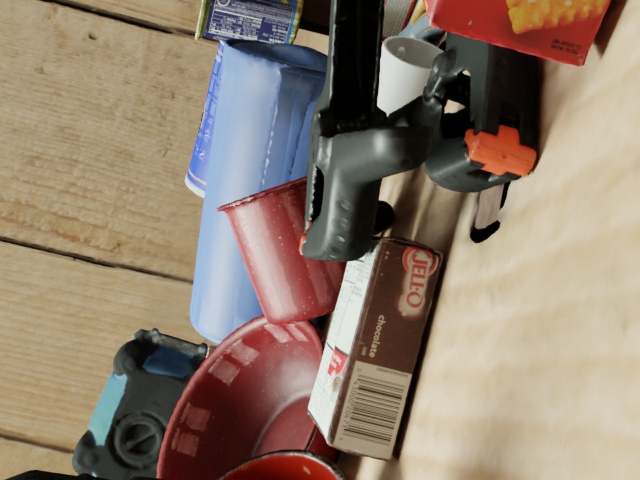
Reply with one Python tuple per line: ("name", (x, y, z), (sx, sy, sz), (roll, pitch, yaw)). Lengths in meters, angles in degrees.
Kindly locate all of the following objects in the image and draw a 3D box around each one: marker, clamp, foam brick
("marker", (0.028, 0.000, 0.743), (0.121, 0.020, 0.020), (124, 159, -68))
("clamp", (0.066, -0.066, 0.514), (0.171, 0.039, 0.120), (-87, 12, -54))
("foam brick", (0.020, -0.210, 0.955), (0.051, 0.078, 0.053), (-158, 81, -81))
("clamp", (0.015, -0.062, 0.535), (0.210, 0.036, 0.164), (107, 162, -62))

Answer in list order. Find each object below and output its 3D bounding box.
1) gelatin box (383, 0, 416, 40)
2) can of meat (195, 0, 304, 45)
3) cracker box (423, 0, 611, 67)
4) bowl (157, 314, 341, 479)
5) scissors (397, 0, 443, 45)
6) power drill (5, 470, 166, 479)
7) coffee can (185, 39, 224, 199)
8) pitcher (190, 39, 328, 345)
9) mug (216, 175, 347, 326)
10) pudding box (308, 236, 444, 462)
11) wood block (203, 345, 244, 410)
("gelatin box", (0.061, -0.209, 0.828), (0.073, 0.030, 0.089), (-85, 12, -50))
("can of meat", (-0.061, -0.208, 0.928), (0.102, 0.084, 0.057), (-92, 16, -54))
("cracker box", (0.097, -0.198, 0.403), (0.164, 0.072, 0.214), (-91, 17, -58))
("bowl", (-0.035, 0.129, 0.697), (0.162, 0.055, 0.162), (-34, 37, 30))
("scissors", (0.059, -0.122, 0.748), (0.202, 0.016, 0.096), (132, 151, -74))
("power drill", (-0.028, 0.134, 0.373), (0.188, 0.184, 0.057), (-154, 78, -73))
("coffee can", (-0.059, -0.107, 0.981), (0.103, 0.102, 0.140), (-97, 22, -70))
("pitcher", (-0.034, -0.032, 0.850), (0.145, 0.148, 0.243), (26, 111, 42))
("mug", (-0.004, 0.001, 0.675), (0.117, 0.093, 0.081), (-32, -77, -72))
("pudding box", (0.028, 0.054, 0.580), (0.090, 0.039, 0.113), (-169, 95, -83))
("wood block", (-0.070, 0.199, 0.834), (0.090, 0.090, 0.206), (-94, 19, -69))
